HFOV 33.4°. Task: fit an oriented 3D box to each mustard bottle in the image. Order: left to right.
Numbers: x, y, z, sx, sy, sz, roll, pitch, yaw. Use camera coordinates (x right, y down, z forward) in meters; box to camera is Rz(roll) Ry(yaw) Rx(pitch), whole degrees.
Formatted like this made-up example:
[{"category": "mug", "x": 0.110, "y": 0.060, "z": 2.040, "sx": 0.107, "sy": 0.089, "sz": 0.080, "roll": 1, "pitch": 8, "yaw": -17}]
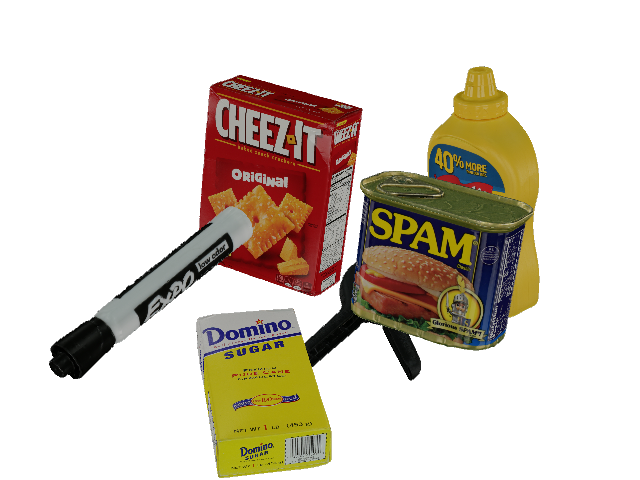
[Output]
[{"category": "mustard bottle", "x": 0.126, "y": -0.041, "z": 0.833, "sx": 0.058, "sy": 0.192, "sz": 0.096, "roll": -21, "pitch": 29, "yaw": -33}]

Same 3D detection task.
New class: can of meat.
[{"category": "can of meat", "x": 0.070, "y": 0.012, "z": 0.648, "sx": 0.102, "sy": 0.084, "sz": 0.057, "roll": 17, "pitch": 23, "yaw": 28}]

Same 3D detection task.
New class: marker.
[{"category": "marker", "x": -0.076, "y": 0.023, "z": 0.488, "sx": 0.020, "sy": 0.020, "sz": 0.120, "roll": 0, "pitch": 32, "yaw": 45}]

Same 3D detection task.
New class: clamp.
[{"category": "clamp", "x": 0.062, "y": 0.073, "z": 1.079, "sx": 0.120, "sy": 0.171, "sz": 0.039, "roll": 15, "pitch": -38, "yaw": 16}]

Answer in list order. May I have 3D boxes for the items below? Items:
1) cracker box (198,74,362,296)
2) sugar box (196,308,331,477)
[{"category": "cracker box", "x": -0.051, "y": -0.061, "z": 1.205, "sx": 0.164, "sy": 0.214, "sz": 0.072, "roll": 18, "pitch": 27, "yaw": 24}, {"category": "sugar box", "x": -0.052, "y": 0.124, "z": 0.912, "sx": 0.093, "sy": 0.048, "sz": 0.176, "roll": -4, "pitch": 33, "yaw": -11}]
